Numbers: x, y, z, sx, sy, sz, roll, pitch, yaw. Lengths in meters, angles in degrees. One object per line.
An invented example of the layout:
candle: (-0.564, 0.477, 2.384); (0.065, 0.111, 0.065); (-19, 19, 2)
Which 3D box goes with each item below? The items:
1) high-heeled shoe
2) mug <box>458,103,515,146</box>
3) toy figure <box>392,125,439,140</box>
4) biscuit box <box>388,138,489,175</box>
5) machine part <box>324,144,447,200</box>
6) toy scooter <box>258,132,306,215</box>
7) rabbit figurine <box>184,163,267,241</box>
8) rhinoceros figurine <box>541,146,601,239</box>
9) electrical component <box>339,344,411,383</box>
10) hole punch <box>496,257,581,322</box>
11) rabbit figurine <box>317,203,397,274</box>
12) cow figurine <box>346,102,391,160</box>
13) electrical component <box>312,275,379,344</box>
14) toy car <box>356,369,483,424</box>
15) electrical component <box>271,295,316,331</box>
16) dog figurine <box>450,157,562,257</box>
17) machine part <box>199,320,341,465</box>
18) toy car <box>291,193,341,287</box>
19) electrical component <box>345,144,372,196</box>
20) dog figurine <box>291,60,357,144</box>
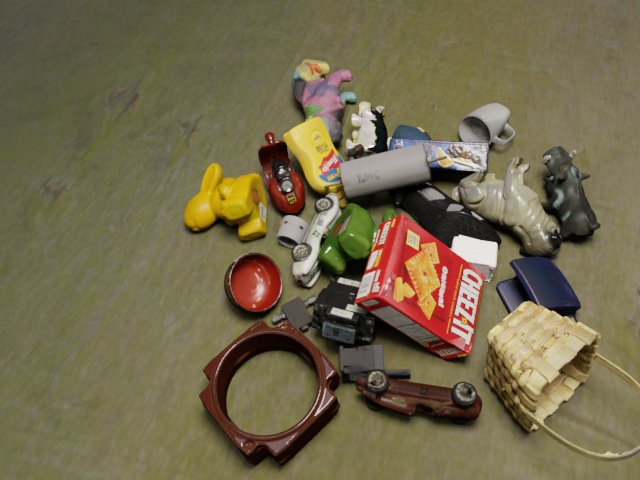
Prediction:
high-heeled shoe: (0.249, -0.065, 1.094); (0.249, 0.086, 0.145); (25, 33, 2)
mug: (0.379, -0.252, 1.179); (0.110, 0.080, 0.107); (33, 56, 29)
toy figure: (0.233, -0.203, 1.173); (0.155, 0.064, 0.058); (30, 26, 17)
biscuit box: (0.243, -0.172, 1.109); (0.203, 0.063, 0.059); (6, 92, 16)
machine part: (0.126, -0.133, 1.049); (0.243, 0.079, 0.079); (-12, 57, 8)
toy scooter: (-0.084, -0.146, 1.123); (0.075, 0.135, 0.184); (-19, 59, -7)
rabbit figurine: (-0.205, -0.078, 1.107); (0.173, 0.121, 0.162); (-16, 63, 18)
rhinoceros figurine: (0.480, -0.091, 1.047); (0.073, 0.112, 0.190); (-9, 65, 3)
electrical component: (0.092, 0.211, 0.912); (0.119, 0.074, 0.048); (-5, 58, 7)
hole punch: (0.394, 0.088, 0.956); (0.116, 0.092, 0.142); (-15, 54, -8)
rabbit figurine: (0.101, 0.018, 1.020); (0.170, 0.121, 0.159); (35, 41, -13)
cow figurine: (0.117, -0.246, 1.199); (0.098, 0.068, 0.167); (2, 58, 16)
electrical component: (0.050, 0.125, 0.952); (0.115, 0.058, 0.134); (12, 30, 16)
toy car: (0.157, 0.257, 0.867); (0.202, 0.089, 0.053); (6, 55, 8)
electrical component: (-0.041, 0.142, 1.001); (0.094, 0.021, 0.063); (-25, 59, -10)
dog figurine: (0.360, -0.043, 1.047); (0.172, 0.121, 0.190); (-22, 75, 39)
machine part: (-0.082, 0.249, 0.899); (0.201, 0.087, 0.202); (-39, 63, -19)
toy car: (-0.002, -0.003, 1.059); (0.056, 0.073, 0.202); (15, 60, 19)
electrical component: (0.083, -0.149, 1.134); (0.045, 0.102, 0.078); (-17, 46, -2)
dog figurine: (-0.015, -0.296, 1.232); (0.192, 0.108, 0.219); (22, 65, 17)
